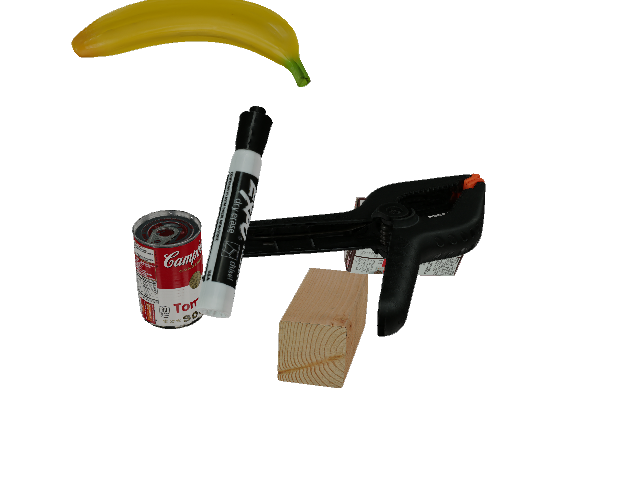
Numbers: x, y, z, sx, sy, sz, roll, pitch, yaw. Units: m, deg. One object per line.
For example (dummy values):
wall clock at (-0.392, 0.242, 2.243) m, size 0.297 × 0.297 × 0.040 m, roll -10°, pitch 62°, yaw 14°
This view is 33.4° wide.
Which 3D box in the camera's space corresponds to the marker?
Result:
marker at (-0.046, -0.018, 0.587) m, size 0.020 × 0.121 × 0.020 m, roll 10°, pitch -17°, yaw 3°

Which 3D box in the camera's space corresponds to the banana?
banana at (-0.103, -0.172, 0.882) m, size 0.198 × 0.069 × 0.037 m, roll 7°, pitch -34°, yaw 1°

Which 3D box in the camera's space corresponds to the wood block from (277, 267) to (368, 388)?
wood block at (0.007, 0.117, 1.484) m, size 0.091 × 0.090 × 0.206 m, roll 6°, pitch 19°, yaw 9°

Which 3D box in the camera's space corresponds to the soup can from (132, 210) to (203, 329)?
soup can at (-0.152, 0.030, 1.078) m, size 0.068 × 0.102 × 0.068 m, roll 0°, pitch 31°, yaw 0°

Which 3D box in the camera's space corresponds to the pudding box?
pudding box at (0.083, -0.003, 1.022) m, size 0.113 × 0.039 × 0.090 m, roll 0°, pitch -30°, yaw -7°

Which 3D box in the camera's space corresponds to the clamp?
clamp at (0.042, -0.007, 0.775) m, size 0.165 × 0.036 × 0.209 m, roll 21°, pitch 35°, yaw 33°
